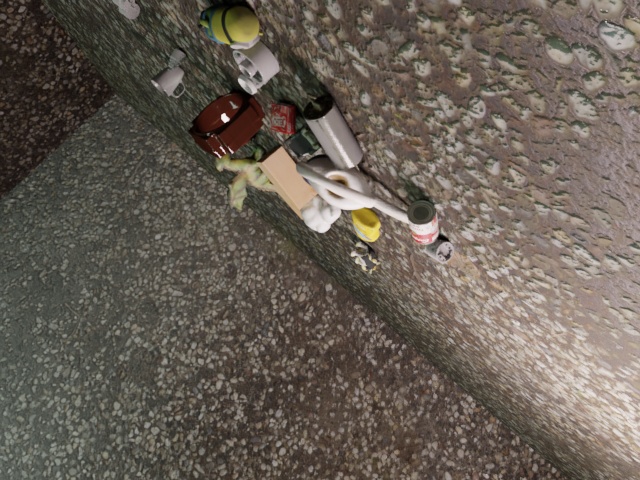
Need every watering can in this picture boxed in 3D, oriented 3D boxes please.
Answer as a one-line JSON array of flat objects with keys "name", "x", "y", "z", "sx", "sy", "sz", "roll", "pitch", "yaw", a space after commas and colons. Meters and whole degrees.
[{"name": "watering can", "x": 0.084, "y": -0.126, "z": 1.317, "sx": 0.346, "sy": 0.103, "sz": 0.228, "roll": 22, "pitch": -167, "yaw": -22}]

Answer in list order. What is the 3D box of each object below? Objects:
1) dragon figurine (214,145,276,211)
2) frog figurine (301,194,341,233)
[{"name": "dragon figurine", "x": -0.269, "y": -0.221, "z": 1.991, "sx": 0.123, "sy": 0.245, "sz": 0.402, "roll": 24, "pitch": 158, "yaw": 44}, {"name": "frog figurine", "x": 0.005, "y": -0.091, "z": 1.804, "sx": 0.161, "sy": 0.123, "sz": 0.136, "roll": -148, "pitch": 53, "yaw": -66}]
